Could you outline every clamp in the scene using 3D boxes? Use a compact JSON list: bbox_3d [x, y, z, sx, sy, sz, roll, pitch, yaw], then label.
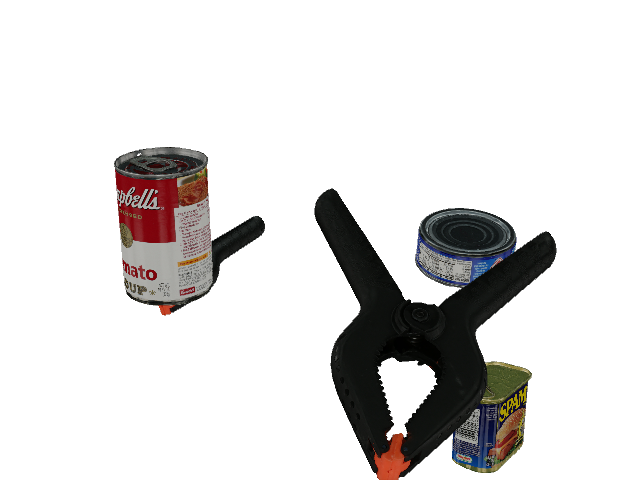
[{"bbox_3d":[-0.136,0.021,1.244,0.120,0.039,0.171,-8,37,21],"label":"clamp"},{"bbox_3d":[0.051,0.051,0.670,0.164,0.209,0.036,16,-40,10],"label":"clamp"}]

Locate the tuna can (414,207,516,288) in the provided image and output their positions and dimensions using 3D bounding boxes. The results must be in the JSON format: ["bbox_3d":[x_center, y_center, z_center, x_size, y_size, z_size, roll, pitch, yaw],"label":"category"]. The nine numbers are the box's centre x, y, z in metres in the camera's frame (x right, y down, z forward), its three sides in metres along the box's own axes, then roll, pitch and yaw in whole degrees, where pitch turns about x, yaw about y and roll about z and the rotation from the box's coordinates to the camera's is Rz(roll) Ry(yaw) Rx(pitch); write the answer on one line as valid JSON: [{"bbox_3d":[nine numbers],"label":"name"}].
[{"bbox_3d":[0.126,0.005,0.924,0.086,0.034,0.086,1,30,-1],"label":"tuna can"}]

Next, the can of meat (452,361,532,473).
[{"bbox_3d":[0.178,0.184,1.116,0.058,0.084,0.101,11,18,32],"label":"can of meat"}]

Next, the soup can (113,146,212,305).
[{"bbox_3d":[-0.115,-0.011,0.791,0.068,0.102,0.068,0,22,0],"label":"soup can"}]
